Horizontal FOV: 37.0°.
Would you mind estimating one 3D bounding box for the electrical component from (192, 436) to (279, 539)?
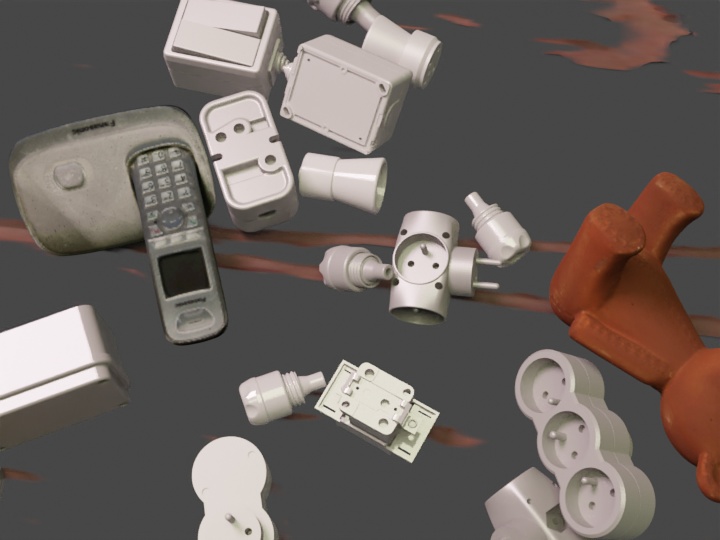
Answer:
[{"bbox_3d":[-0.084,0.182,0.732,0.052,0.073,0.138,-9,70,-2],"label":"electrical component"}]

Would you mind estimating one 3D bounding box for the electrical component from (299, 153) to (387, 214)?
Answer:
[{"bbox_3d":[-0.015,-0.070,0.839,0.065,0.044,0.044,10,71,10],"label":"electrical component"}]

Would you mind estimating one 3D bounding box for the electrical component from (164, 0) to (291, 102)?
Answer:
[{"bbox_3d":[-0.103,-0.179,0.869,0.096,0.061,0.061,12,71,6],"label":"electrical component"}]

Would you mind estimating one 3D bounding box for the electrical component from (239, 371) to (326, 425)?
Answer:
[{"bbox_3d":[-0.055,0.089,0.786,0.061,0.035,0.035,-18,71,-8],"label":"electrical component"}]

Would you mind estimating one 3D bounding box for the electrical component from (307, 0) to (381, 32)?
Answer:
[{"bbox_3d":[-0.009,-0.223,0.893,0.062,0.048,0.048,42,76,8],"label":"electrical component"}]

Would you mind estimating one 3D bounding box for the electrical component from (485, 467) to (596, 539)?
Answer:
[{"bbox_3d":[0.115,0.184,0.731,0.079,0.043,0.077,-18,65,-47],"label":"electrical component"}]

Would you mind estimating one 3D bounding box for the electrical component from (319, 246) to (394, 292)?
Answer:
[{"bbox_3d":[0.000,0.000,0.803,0.061,0.035,0.035,5,64,47],"label":"electrical component"}]

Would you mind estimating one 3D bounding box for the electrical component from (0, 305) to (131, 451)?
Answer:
[{"bbox_3d":[-0.229,0.079,0.771,0.113,0.078,0.057,-20,68,-6],"label":"electrical component"}]

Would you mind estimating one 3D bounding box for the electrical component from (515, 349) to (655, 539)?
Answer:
[{"bbox_3d":[0.166,0.123,0.755,0.052,0.074,0.138,-41,51,31],"label":"electrical component"}]

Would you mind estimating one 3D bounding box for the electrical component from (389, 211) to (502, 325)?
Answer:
[{"bbox_3d":[0.066,0.000,0.806,0.079,0.044,0.077,5,70,14],"label":"electrical component"}]

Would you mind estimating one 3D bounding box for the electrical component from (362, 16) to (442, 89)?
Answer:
[{"bbox_3d":[0.034,-0.176,0.873,0.055,0.045,0.045,24,73,9],"label":"electrical component"}]

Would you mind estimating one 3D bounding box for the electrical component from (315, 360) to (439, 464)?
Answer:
[{"bbox_3d":[0.012,0.097,0.766,0.081,0.063,0.042,27,72,11],"label":"electrical component"}]

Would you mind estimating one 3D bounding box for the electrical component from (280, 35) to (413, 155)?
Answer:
[{"bbox_3d":[-0.015,-0.142,0.846,0.096,0.061,0.061,26,29,12],"label":"electrical component"}]

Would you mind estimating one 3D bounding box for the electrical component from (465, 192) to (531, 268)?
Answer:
[{"bbox_3d":[0.102,-0.033,0.826,0.035,0.035,0.061,-32,71,-9],"label":"electrical component"}]

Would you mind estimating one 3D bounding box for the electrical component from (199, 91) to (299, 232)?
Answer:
[{"bbox_3d":[-0.085,-0.081,0.834,0.054,0.059,0.095,-18,71,-5],"label":"electrical component"}]
